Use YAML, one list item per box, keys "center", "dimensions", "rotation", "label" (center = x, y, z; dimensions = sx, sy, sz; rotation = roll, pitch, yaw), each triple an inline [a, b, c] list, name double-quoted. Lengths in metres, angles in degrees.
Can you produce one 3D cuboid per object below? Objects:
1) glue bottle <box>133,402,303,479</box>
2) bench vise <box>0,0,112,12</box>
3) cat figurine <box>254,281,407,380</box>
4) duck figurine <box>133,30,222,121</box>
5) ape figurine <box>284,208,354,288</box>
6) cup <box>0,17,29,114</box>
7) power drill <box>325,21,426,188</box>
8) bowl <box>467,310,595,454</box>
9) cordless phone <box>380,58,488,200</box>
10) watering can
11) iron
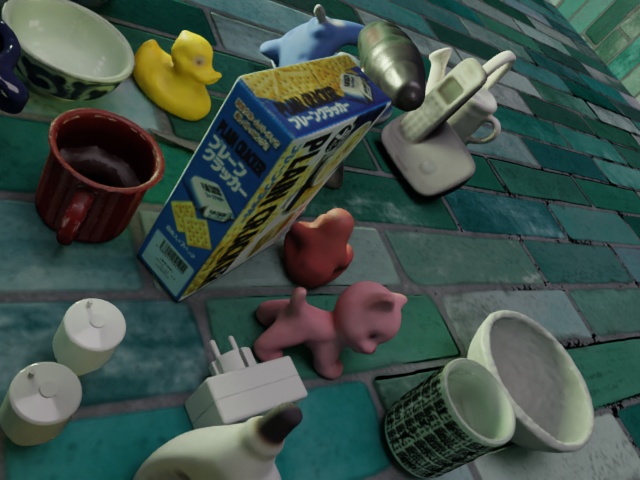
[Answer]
- center: [-0.058, 0.141, 0.352]
  dimensions: [0.078, 0.173, 0.037]
  rotation: [50, 39, 10]
  label: "glue bottle"
- center: [-0.242, -0.319, 0.592]
  dimensions: [0.122, 0.219, 0.207]
  rotation: [27, 40, -19]
  label: "bench vise"
- center: [0.019, 0.071, 0.530]
  dimensions: [0.128, 0.117, 0.067]
  rotation: [18, 44, -28]
  label: "cat figurine"
- center: [-0.159, -0.201, 0.660]
  dimensions: [0.104, 0.086, 0.078]
  rotation: [41, 38, -2]
  label: "duck figurine"
- center: [0.006, 0.002, 0.605]
  dimensions: [0.078, 0.092, 0.076]
  rotation: [38, 38, -6]
  label: "ape figurine"
- center: [-0.292, -0.127, 0.467]
  dimensions: [0.118, 0.094, 0.092]
  rotation: [41, 38, -2]
  label: "cup"
- center: [0.052, -0.167, 0.711]
  dimensions: [0.076, 0.208, 0.229]
  rotation: [25, 41, -21]
  label: "power drill"
- center: [0.224, 0.168, 0.650]
  dimensions: [0.168, 0.074, 0.167]
  rotation: [24, 42, -22]
  label: "bowl"
- center: [0.188, -0.161, 0.843]
  dimensions: [0.094, 0.184, 0.147]
  rotation: [-10, 61, -45]
  label: "cordless phone"
- center: [0.243, -0.246, 0.963]
  dimensions: [0.173, 0.193, 0.101]
  rotation: [39, 38, -4]
  label: "watering can"
- center: [0.050, -0.256, 0.847]
  dimensions: [0.259, 0.141, 0.118]
  rotation: [2, 53, -40]
  label: "iron"
